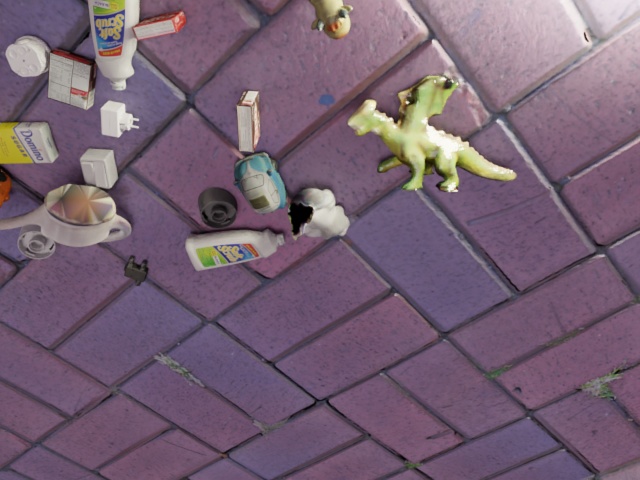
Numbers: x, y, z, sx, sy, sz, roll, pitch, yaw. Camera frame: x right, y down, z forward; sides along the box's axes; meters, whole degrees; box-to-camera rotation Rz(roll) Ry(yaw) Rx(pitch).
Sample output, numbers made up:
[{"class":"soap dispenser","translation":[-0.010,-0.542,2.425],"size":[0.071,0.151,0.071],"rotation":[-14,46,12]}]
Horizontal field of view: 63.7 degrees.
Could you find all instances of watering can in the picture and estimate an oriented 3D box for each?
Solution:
[{"class":"watering can","translation":[-0.636,-0.051,1.251],"size":[0.347,0.106,0.220],"rotation":[6,153,-28]}]

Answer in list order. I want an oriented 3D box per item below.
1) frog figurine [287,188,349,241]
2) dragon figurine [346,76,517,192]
[{"class":"frog figurine","translation":[0.004,-0.065,1.288],"size":[0.160,0.124,0.135],"rotation":[-5,125,-40]},{"class":"dragon figurine","translation":[0.258,-0.240,1.148],"size":[0.410,0.124,0.238],"rotation":[-2,117,-7]}]
